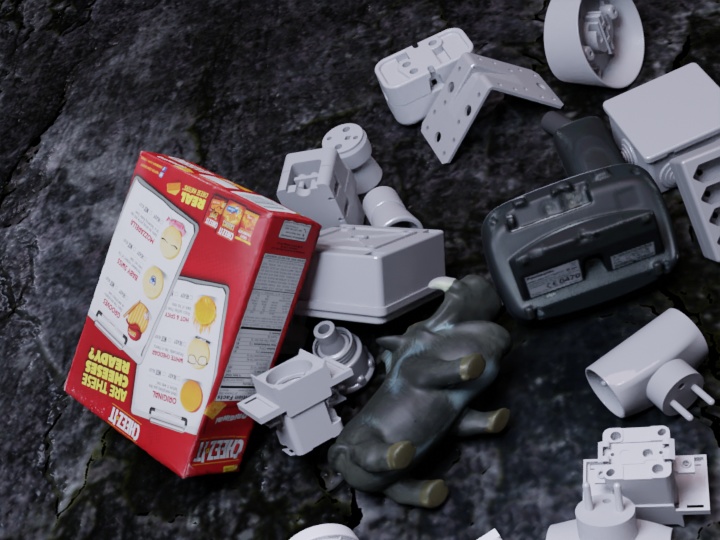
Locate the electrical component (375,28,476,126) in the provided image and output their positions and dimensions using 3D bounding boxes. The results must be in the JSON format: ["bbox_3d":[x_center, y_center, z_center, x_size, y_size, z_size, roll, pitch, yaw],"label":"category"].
[{"bbox_3d":[0.070,-0.187,1.061,0.095,0.059,0.053,-25,44,1],"label":"electrical component"}]

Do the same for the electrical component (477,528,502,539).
[{"bbox_3d":[0.045,0.239,0.647,0.150,0.089,0.061,-31,44,-6],"label":"electrical component"}]

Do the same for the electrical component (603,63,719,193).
[{"bbox_3d":[0.268,-0.119,0.914,0.100,0.048,0.099,-24,43,2],"label":"electrical component"}]

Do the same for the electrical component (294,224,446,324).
[{"bbox_3d":[0.000,0.000,0.880,0.109,0.056,0.109,5,15,33],"label":"electrical component"}]

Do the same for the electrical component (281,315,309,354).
[{"bbox_3d":[-0.070,0.038,0.923,0.066,0.048,0.055,1,57,26],"label":"electrical component"}]

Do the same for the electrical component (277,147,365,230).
[{"bbox_3d":[-0.033,-0.062,0.968,0.050,0.089,0.055,-7,47,19],"label":"electrical component"}]

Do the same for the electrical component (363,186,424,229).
[{"bbox_3d":[0.027,-0.046,0.962,0.044,0.044,0.065,-26,39,0],"label":"electrical component"}]

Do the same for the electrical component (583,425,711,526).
[{"bbox_3d":[0.184,0.134,0.702,0.081,0.063,0.042,-7,46,19],"label":"electrical component"}]

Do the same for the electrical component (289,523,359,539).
[{"bbox_3d":[-0.021,0.210,0.729,0.078,0.058,0.057,-24,46,3],"label":"electrical component"}]

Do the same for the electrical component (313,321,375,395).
[{"bbox_3d":[-0.018,0.066,0.860,0.048,0.062,0.048,-13,45,13],"label":"electrical component"}]

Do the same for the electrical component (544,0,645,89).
[{"bbox_3d":[0.217,-0.219,1.001,0.064,0.099,0.099,9,53,39],"label":"electrical component"}]

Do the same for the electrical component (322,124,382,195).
[{"bbox_3d":[-0.008,-0.105,1.022,0.045,0.055,0.045,-13,45,13],"label":"electrical component"}]

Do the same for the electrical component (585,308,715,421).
[{"bbox_3d":[0.214,0.076,0.757,0.077,0.044,0.079,-34,44,-8],"label":"electrical component"}]

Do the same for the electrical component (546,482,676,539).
[{"bbox_3d":[0.156,0.168,0.674,0.077,0.079,0.044,-4,20,22],"label":"electrical component"}]

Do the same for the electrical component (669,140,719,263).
[{"bbox_3d":[0.277,-0.056,0.839,0.047,0.083,0.075,-22,6,5],"label":"electrical component"}]

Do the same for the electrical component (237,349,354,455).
[{"bbox_3d":[-0.045,0.101,0.808,0.081,0.063,0.042,-26,19,-23],"label":"electrical component"}]
